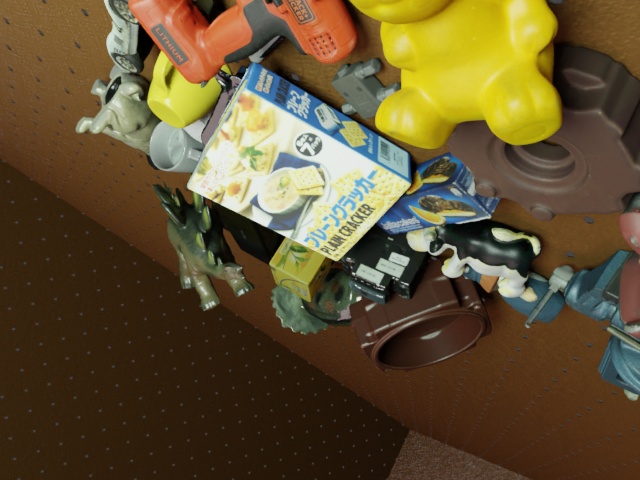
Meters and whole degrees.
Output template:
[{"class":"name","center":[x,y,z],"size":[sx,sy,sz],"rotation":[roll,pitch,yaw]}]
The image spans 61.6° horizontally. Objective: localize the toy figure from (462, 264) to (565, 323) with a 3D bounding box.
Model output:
[{"class":"toy figure","center":[0.259,0.058,0.748],"size":[0.155,0.058,0.064],"rotation":[31,156,15]}]

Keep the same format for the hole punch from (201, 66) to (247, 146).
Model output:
[{"class":"hole punch","center":[-0.074,-0.155,0.688],"size":[0.142,0.092,0.115],"rotation":[35,132,-7]}]

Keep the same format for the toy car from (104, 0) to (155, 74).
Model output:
[{"class":"toy car","center":[-0.209,-0.259,0.613],"size":[0.056,0.073,0.202],"rotation":[31,162,-13]}]

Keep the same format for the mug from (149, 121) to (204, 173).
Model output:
[{"class":"mug","center":[-0.199,-0.145,0.868],"size":[0.110,0.080,0.107],"rotation":[17,-170,30]}]

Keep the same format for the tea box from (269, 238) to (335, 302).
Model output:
[{"class":"tea box","center":[-0.002,-0.002,0.810],"size":[0.068,0.169,0.098],"rotation":[27,163,12]}]

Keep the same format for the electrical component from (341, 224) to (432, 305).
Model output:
[{"class":"electrical component","center":[0.097,0.023,0.781],"size":[0.115,0.134,0.058],"rotation":[25,160,24]}]

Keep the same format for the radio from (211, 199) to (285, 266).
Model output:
[{"class":"radio","center":[-0.088,-0.062,0.849],"size":[0.073,0.131,0.229],"rotation":[25,161,14]}]

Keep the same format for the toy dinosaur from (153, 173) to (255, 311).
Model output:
[{"class":"toy dinosaur","center":[-0.215,-0.015,0.928],"size":[0.472,0.105,0.198],"rotation":[22,131,62]}]

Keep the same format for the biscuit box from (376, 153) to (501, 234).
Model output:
[{"class":"biscuit box","center":[0.129,-0.054,0.644],"size":[0.059,0.063,0.203],"rotation":[38,160,-16]}]

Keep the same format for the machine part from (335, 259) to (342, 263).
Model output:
[{"class":"machine part","center":[-0.002,-0.004,0.956],"size":[0.079,0.079,0.243],"rotation":[42,159,-31]}]

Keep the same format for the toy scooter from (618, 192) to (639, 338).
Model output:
[{"class":"toy scooter","center":[0.331,0.048,0.486],"size":[0.184,0.135,0.075],"rotation":[34,160,-14]}]

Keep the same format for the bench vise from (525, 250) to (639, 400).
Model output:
[{"class":"bench vise","center":[0.374,0.124,0.643],"size":[0.224,0.129,0.240],"rotation":[19,151,28]}]

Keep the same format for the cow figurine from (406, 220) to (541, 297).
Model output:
[{"class":"cow figurine","center":[0.191,0.004,0.690],"size":[0.168,0.068,0.098],"rotation":[20,154,19]}]

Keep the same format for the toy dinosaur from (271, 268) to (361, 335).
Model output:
[{"class":"toy dinosaur","center":[0.041,0.097,0.973],"size":[0.131,0.192,0.405],"rotation":[36,162,-23]}]

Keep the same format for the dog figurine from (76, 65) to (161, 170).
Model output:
[{"class":"dog figurine","center":[-0.277,-0.190,0.895],"size":[0.190,0.121,0.173],"rotation":[27,171,-38]}]

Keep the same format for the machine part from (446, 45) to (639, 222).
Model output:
[{"class":"machine part","center":[0.197,-0.085,0.469],"size":[0.179,0.056,0.179],"rotation":[27,161,10]}]

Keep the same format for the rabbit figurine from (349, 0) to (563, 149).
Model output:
[{"class":"rabbit figurine","center":[0.081,-0.149,0.323],"size":[0.122,0.162,0.173],"rotation":[15,178,42]}]

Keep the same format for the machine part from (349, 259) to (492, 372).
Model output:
[{"class":"machine part","center":[0.163,0.130,0.860],"size":[0.201,0.087,0.201],"rotation":[-23,142,10]}]

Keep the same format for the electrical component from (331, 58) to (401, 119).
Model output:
[{"class":"electrical component","center":[0.043,-0.158,0.567],"size":[0.063,0.021,0.094],"rotation":[40,161,-25]}]

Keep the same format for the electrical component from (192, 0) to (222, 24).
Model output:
[{"class":"electrical component","center":[-0.127,-0.241,0.586],"size":[0.078,0.045,0.102],"rotation":[6,172,-19]}]
